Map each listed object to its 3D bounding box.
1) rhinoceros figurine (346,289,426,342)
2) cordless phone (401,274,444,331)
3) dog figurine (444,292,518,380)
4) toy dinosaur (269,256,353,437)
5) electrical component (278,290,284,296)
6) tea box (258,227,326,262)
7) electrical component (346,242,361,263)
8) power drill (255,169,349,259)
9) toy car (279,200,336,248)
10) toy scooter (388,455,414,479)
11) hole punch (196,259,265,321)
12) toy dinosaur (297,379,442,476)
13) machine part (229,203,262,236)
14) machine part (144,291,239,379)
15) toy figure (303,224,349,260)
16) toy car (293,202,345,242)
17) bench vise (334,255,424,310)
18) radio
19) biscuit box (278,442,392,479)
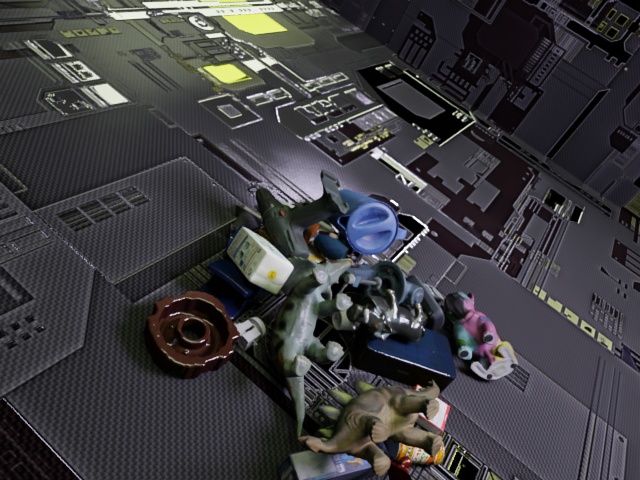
[{"bbox_3d":[0.144,0.172,1.177,0.190,0.073,0.112,20,59,-25],"label":"rhinoceros figurine"},{"bbox_3d":[0.291,0.170,1.409,0.184,0.088,0.147,14,34,-51],"label":"cordless phone"},{"bbox_3d":[0.396,0.229,1.374,0.191,0.108,0.219,43,18,-20],"label":"dog figurine"},{"bbox_3d":[-0.042,0.183,1.098,0.131,0.192,0.405,32,62,-22],"label":"toy dinosaur"},{"bbox_3d":[-0.120,0.092,1.256,0.094,0.021,0.063,32,37,1],"label":"electrical component"},{"bbox_3d":[-0.073,0.037,1.313,0.170,0.068,0.098,44,37,20],"label":"tea box"},{"bbox_3d":[0.089,0.013,1.475,0.078,0.045,0.102,1,45,-53],"label":"electrical component"},{"bbox_3d":[-0.047,-0.076,1.243,0.086,0.207,0.232,32,32,-56],"label":"power drill"},{"bbox_3d":[-0.050,-0.037,1.379,0.202,0.073,0.056,29,3,26],"label":"toy car"},{"bbox_3d":[0.116,0.444,0.909,0.184,0.135,0.075,-4,9,-42],"label":"toy scooter"},{"bbox_3d":[-0.187,0.094,1.155,0.142,0.092,0.116,33,32,10],"label":"hole punch"},{"bbox_3d":[0.123,0.316,0.986,0.471,0.105,0.199,5,2,-45],"label":"toy dinosaur"},{"bbox_3d":[-0.190,-0.044,1.356,0.084,0.039,0.139,35,32,-8],"label":"machine part"},{"bbox_3d":[-0.248,0.181,1.034,0.179,0.056,0.179,18,39,-15],"label":"machine part"},{"bbox_3d":[-0.004,-0.002,1.301,0.155,0.064,0.057,34,-2,12],"label":"toy figure"},{"bbox_3d":[-0.016,-0.034,1.442,0.089,0.053,0.202,-25,63,-33],"label":"toy car"},{"bbox_3d":[0.125,0.094,1.298,0.240,0.128,0.224,11,21,-47],"label":"bench vise"},{"bbox_3d":[0.192,0.254,1.237,0.229,0.073,0.131,22,36,-13],"label":"radio"},{"bbox_3d":[0.029,0.401,0.958,0.202,0.062,0.059,2,44,-34],"label":"biscuit box"}]
